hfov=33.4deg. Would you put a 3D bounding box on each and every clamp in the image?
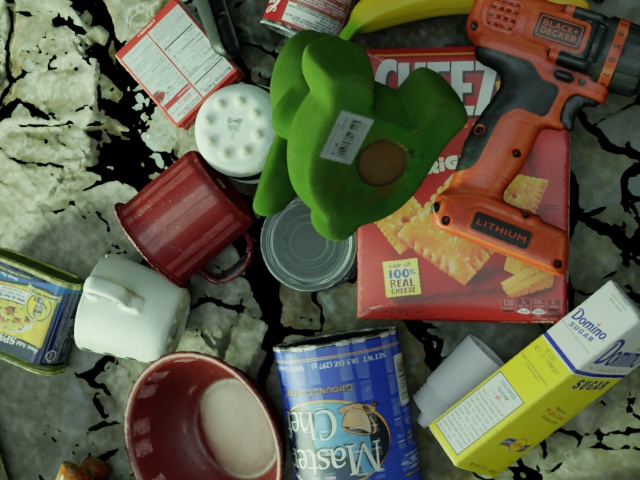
[{"bbox_3d":[-0.109,-0.260,0.889,0.210,0.036,0.165,32,110,26],"label":"clamp"}]

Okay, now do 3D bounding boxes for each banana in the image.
[{"bbox_3d":[0.110,-0.187,0.848,0.198,0.037,0.069,-7,63,5],"label":"banana"}]

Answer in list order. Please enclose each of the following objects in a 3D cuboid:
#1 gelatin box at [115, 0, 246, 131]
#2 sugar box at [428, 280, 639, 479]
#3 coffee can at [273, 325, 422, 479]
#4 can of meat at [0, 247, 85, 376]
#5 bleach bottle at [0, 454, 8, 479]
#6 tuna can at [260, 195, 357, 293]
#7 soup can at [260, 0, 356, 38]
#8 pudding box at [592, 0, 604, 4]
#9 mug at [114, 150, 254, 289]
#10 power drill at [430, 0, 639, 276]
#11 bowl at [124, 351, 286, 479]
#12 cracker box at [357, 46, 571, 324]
[{"bbox_3d":[-0.119,-0.150,0.916,0.073,0.030,0.089,-42,82,9],"label":"gelatin box"},{"bbox_3d":[0.176,0.110,0.815,0.176,0.093,0.048,-39,59,13],"label":"sugar box"},{"bbox_3d":[0.023,0.146,0.851,0.103,0.102,0.140,-9,89,13],"label":"coffee can"},{"bbox_3d":[-0.261,0.061,0.942,0.102,0.057,0.084,21,94,12],"label":"can of meat"},{"bbox_3d":[-0.330,0.163,0.949,0.068,0.102,0.251,-17,81,6],"label":"bleach bottle"},{"bbox_3d":[-0.006,0.001,0.890,0.086,0.033,0.086,0,91,14],"label":"tuna can"},{"bbox_3d":[0.002,-0.211,0.866,0.068,0.068,0.102,24,96,12],"label":"soup can"},{"bbox_3d":[0.214,-0.255,0.828,0.090,0.039,0.113,36,99,11],"label":"pudding box"},{"bbox_3d":[-0.103,-0.012,0.892,0.081,0.093,0.117,-40,113,6],"label":"mug"},{"bbox_3d":[0.172,-0.073,0.764,0.184,0.057,0.187,21,90,12],"label":"power drill"},{"bbox_3d":[-0.085,0.165,0.888,0.162,0.055,0.162,6,102,31],"label":"bowl"},{"bbox_3d":[0.114,-0.043,0.841,0.164,0.072,0.214,1,91,13],"label":"cracker box"}]
